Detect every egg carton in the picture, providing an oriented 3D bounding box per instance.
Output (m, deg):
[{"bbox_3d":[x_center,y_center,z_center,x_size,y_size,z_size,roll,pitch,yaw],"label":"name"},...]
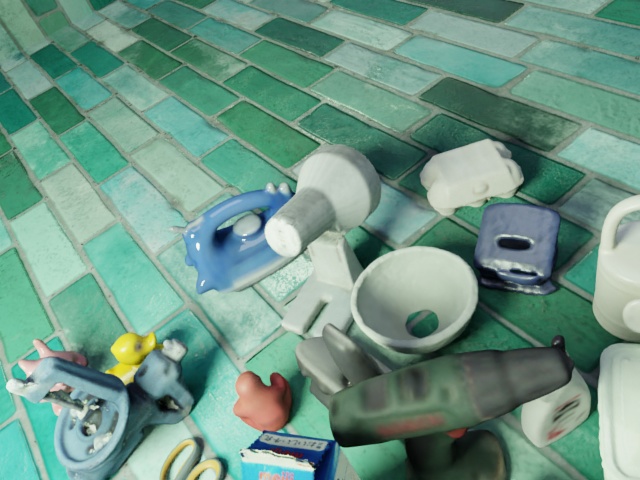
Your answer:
[{"bbox_3d":[0.240,-0.099,0.916,0.150,0.070,0.107,-18,43,5],"label":"egg carton"}]

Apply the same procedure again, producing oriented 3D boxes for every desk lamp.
[{"bbox_3d":[0.007,0.003,0.803,0.117,0.214,0.203,11,53,30],"label":"desk lamp"}]

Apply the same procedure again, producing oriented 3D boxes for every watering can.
[{"bbox_3d":[0.370,0.030,0.646,0.100,0.194,0.173,-11,45,12],"label":"watering can"}]

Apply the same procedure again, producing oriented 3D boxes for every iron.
[{"bbox_3d":[-0.110,-0.026,0.931,0.258,0.142,0.118,-30,44,-8],"label":"iron"}]

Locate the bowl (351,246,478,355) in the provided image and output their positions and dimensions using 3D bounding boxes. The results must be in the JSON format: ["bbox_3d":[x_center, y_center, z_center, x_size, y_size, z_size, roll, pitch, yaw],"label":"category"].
[{"bbox_3d":[0.130,0.092,0.768,0.167,0.075,0.167,-11,44,11],"label":"bowl"}]

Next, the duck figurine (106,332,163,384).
[{"bbox_3d":[-0.273,0.174,0.841,0.104,0.086,0.077,-28,44,-6],"label":"duck figurine"}]

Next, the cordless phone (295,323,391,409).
[{"bbox_3d":[0.025,0.138,0.684,0.147,0.185,0.094,28,62,39],"label":"cordless phone"}]

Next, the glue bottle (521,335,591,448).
[{"bbox_3d":[0.244,0.151,0.592,0.078,0.173,0.037,-32,44,-10],"label":"glue bottle"}]

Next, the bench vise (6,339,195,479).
[{"bbox_3d":[-0.275,0.189,0.728,0.121,0.220,0.208,11,52,30],"label":"bench vise"}]

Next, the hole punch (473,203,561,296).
[{"bbox_3d":[0.270,0.012,0.779,0.108,0.091,0.101,7,51,28],"label":"hole punch"}]

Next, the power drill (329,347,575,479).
[{"bbox_3d":[0.133,0.186,0.577,0.229,0.209,0.075,-12,44,11],"label":"power drill"}]

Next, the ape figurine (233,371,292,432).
[{"bbox_3d":[-0.079,0.200,0.733,0.078,0.092,0.076,-24,43,-1],"label":"ape figurine"}]

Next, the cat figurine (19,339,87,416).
[{"bbox_3d":[-0.396,0.196,0.845,0.067,0.118,0.127,-33,44,-11],"label":"cat figurine"}]
